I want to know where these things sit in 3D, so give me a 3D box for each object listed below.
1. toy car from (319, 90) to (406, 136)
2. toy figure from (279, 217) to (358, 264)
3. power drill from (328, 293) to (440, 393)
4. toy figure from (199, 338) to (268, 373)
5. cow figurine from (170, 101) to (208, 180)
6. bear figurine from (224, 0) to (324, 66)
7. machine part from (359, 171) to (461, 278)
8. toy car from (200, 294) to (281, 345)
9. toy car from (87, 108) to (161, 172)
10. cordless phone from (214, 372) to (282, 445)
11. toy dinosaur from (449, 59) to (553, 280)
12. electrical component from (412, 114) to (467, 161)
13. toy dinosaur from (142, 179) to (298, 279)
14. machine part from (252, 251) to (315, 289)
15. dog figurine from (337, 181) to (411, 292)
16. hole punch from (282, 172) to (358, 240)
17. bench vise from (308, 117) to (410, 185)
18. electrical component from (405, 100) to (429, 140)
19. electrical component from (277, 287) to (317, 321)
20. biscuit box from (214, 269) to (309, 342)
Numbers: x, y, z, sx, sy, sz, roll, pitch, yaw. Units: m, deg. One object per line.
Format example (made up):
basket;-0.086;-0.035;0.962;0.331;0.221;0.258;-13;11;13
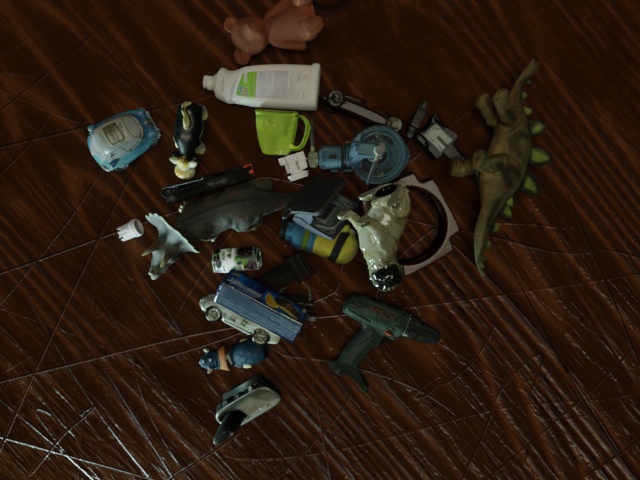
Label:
toy car;0.094;-0.277;1.168;0.202;0.089;0.053;25;95;-1
toy figure;-0.003;-0.003;1.200;0.180;0.082;0.089;12;92;-3
power drill;0.132;0.241;1.226;0.232;0.086;0.207;32;99;-2
toy figure;-0.199;0.269;1.237;0.155;0.064;0.057;-13;131;5
cow figurine;-0.286;-0.214;1.168;0.068;0.098;0.167;6;96;-8
bear figurine;-0.102;-0.453;1.132;0.196;0.132;0.120;-14;91;-5
machine part;0.190;-0.034;1.195;0.201;0.087;0.201;-29;95;4
toy car;-0.178;0.177;1.220;0.202;0.073;0.056;27;99;-3
toy car;-0.434;-0.219;1.164;0.162;0.103;0.109;-27;96;4
cordless phone;-0.167;0.378;1.186;0.147;0.184;0.088;-30;91;3
toy dinosaur;0.389;-0.150;1.151;0.198;0.105;0.471;17;97;-23
electrical component;0.271;-0.215;1.195;0.119;0.048;0.075;40;95;-5
toy dinosaur;-0.199;-0.055;1.138;0.405;0.192;0.131;-24;99;3
machine part;-0.087;0.078;1.213;0.139;0.039;0.084;-22;123;11
dog figurine;0.148;-0.007;1.119;0.172;0.121;0.190;-33;117;-6
hole punch;0.006;-0.070;1.146;0.142;0.116;0.092;-54;130;-20
bench vise;0.084;-0.178;1.101;0.224;0.240;0.128;10;95;-3
electrical component;0.209;-0.261;1.181;0.021;0.063;0.094;25;86;-3
electrical component;-0.058;0.148;1.235;0.102;0.045;0.078;1;124;2
biscuit box;-0.129;0.143;1.183;0.203;0.059;0.062;28;122;-1
